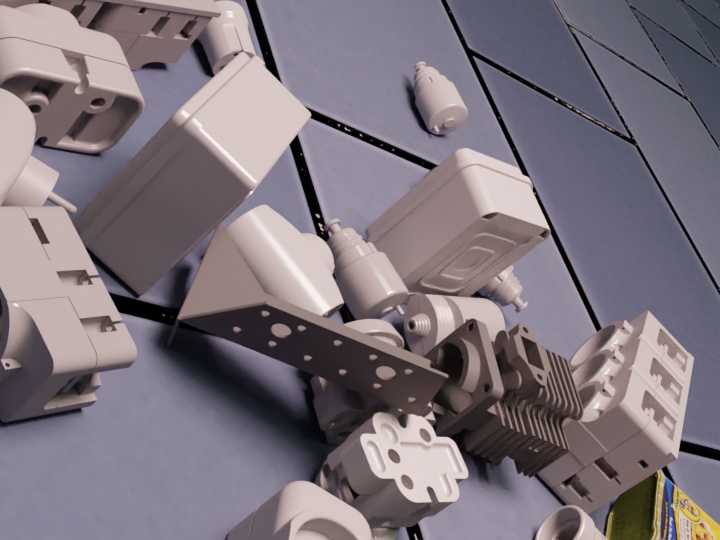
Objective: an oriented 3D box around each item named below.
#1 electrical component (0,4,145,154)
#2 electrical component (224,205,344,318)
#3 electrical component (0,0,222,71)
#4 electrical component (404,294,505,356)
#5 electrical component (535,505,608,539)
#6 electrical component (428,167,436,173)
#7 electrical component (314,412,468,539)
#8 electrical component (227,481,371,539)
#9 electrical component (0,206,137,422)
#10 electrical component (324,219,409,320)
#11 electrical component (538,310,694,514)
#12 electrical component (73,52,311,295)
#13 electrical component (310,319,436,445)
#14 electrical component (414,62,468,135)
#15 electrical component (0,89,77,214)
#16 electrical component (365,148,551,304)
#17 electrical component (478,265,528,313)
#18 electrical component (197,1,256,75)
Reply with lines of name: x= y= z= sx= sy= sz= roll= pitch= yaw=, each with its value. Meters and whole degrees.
electrical component: x=-0.178 y=-0.110 z=0.611 sx=0.095 sy=0.054 sz=0.059 roll=6 pitch=50 yaw=-49
electrical component: x=-0.042 y=-0.001 z=0.667 sx=0.077 sy=0.043 sz=0.079 roll=51 pitch=31 yaw=7
electrical component: x=-0.192 y=-0.189 z=0.679 sx=0.186 sy=0.060 sz=0.105 roll=-9 pitch=62 yaw=-55
electrical component: x=0.061 y=0.040 z=0.749 sx=0.081 sy=0.043 sz=0.043 roll=5 pitch=50 yaw=-49
electrical component: x=0.142 y=0.181 z=0.694 sx=0.046 sy=0.040 sz=0.040 roll=44 pitch=30 yaw=-19
electrical component: x=0.075 y=-0.072 z=0.902 sx=0.040 sy=0.040 sz=0.046 roll=45 pitch=25 yaw=-3
electrical component: x=0.012 y=0.116 z=0.586 sx=0.078 sy=0.057 sz=0.058 roll=11 pitch=46 yaw=-45
electrical component: x=-0.029 y=0.149 z=0.494 sx=0.054 sy=0.059 sz=0.095 roll=35 pitch=32 yaw=-20
electrical component: x=-0.155 y=0.019 z=0.496 sx=0.056 sy=0.050 sz=0.089 roll=-5 pitch=58 yaw=-54
electrical component: x=0.000 y=0.000 z=0.722 sx=0.040 sy=0.040 sz=0.078 roll=-5 pitch=59 yaw=-54
electrical component: x=0.185 y=0.099 z=0.791 sx=0.061 sy=0.089 sz=0.150 roll=46 pitch=30 yaw=-2
electrical component: x=-0.092 y=-0.055 z=0.603 sx=0.056 sy=0.109 sz=0.108 roll=44 pitch=30 yaw=-11
electrical component: x=0.004 y=0.066 z=0.634 sx=0.078 sy=0.058 sz=0.057 roll=15 pitch=46 yaw=-43
electrical component: x=0.070 y=-0.161 z=0.997 sx=0.040 sy=0.040 sz=0.078 roll=12 pitch=45 yaw=-45
electrical component: x=-0.180 y=-0.045 z=0.544 sx=0.079 sy=0.043 sz=0.077 roll=34 pitch=33 yaw=-23
electrical component: x=0.067 y=-0.027 z=0.766 sx=0.078 sy=0.113 sz=0.057 roll=14 pitch=47 yaw=-44
electrical component: x=0.102 y=0.001 z=0.848 sx=0.078 sy=0.040 sz=0.040 roll=47 pitch=30 yaw=-1
electrical component: x=-0.099 y=-0.169 z=0.796 sx=0.040 sy=0.040 sz=0.046 roll=8 pitch=54 yaw=-48
